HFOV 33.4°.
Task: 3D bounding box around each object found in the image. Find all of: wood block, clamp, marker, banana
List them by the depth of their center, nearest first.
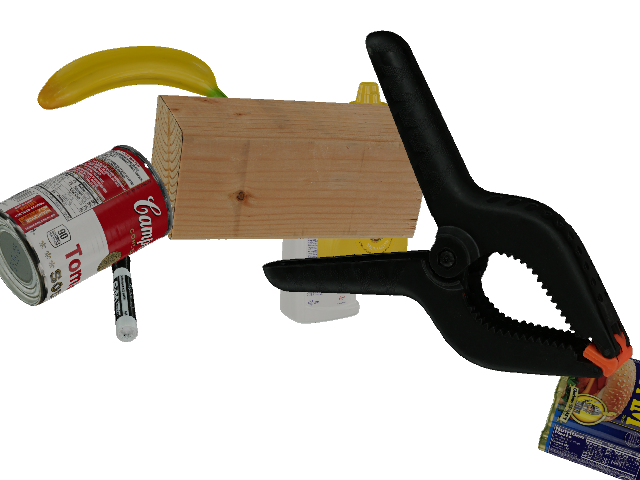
[{"bbox_3d":[0.073,-0.004,0.564,0.210,0.165,0.036,29,25,25],"label":"clamp"},{"bbox_3d":[-0.026,-0.059,0.865,0.205,0.091,0.090,0,26,-21],"label":"wood block"},{"bbox_3d":[-0.182,0.049,0.984,0.020,0.020,0.121,0,33,-14],"label":"marker"},{"bbox_3d":[-0.181,-0.159,1.035,0.197,0.070,0.037,-5,-39,-30],"label":"banana"}]

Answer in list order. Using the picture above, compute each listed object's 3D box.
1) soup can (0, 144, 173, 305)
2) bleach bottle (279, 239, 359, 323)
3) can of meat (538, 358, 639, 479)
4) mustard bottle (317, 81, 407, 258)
[{"bbox_3d":[-0.155,-0.011,0.682,0.102,0.068,0.069,-32,19,-34],"label":"soup can"},{"bbox_3d":[0.005,-0.027,1.311,0.102,0.251,0.068,-8,21,-31],"label":"bleach bottle"},{"bbox_3d":[0.220,0.129,0.808,0.084,0.057,0.102,17,40,18],"label":"can of meat"},{"bbox_3d":[0.045,-0.063,1.074,0.096,0.192,0.058,-8,19,-29],"label":"mustard bottle"}]
